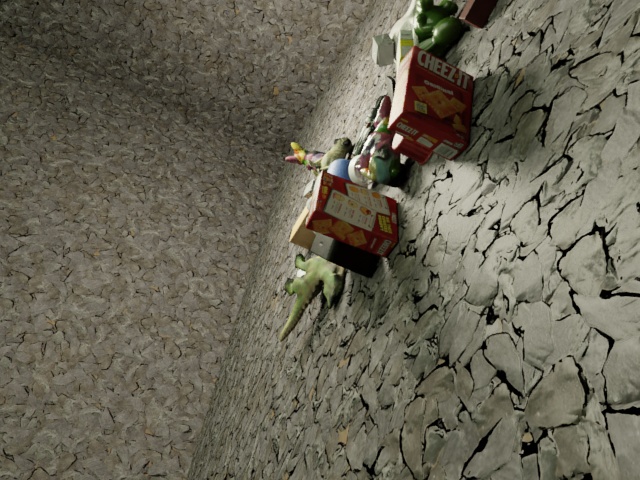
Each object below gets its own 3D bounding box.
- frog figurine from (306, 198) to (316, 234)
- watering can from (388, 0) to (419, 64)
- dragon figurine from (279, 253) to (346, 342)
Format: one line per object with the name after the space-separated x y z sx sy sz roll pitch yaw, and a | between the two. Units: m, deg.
0.005 -0.090 1.782 0.122 0.137 0.161 -33 3 17 | frog figurine
0.288 -0.675 1.641 0.104 0.342 0.228 3 22 -7 | watering can
-0.008 0.141 1.558 0.121 0.412 0.243 21 -6 -20 | dragon figurine
